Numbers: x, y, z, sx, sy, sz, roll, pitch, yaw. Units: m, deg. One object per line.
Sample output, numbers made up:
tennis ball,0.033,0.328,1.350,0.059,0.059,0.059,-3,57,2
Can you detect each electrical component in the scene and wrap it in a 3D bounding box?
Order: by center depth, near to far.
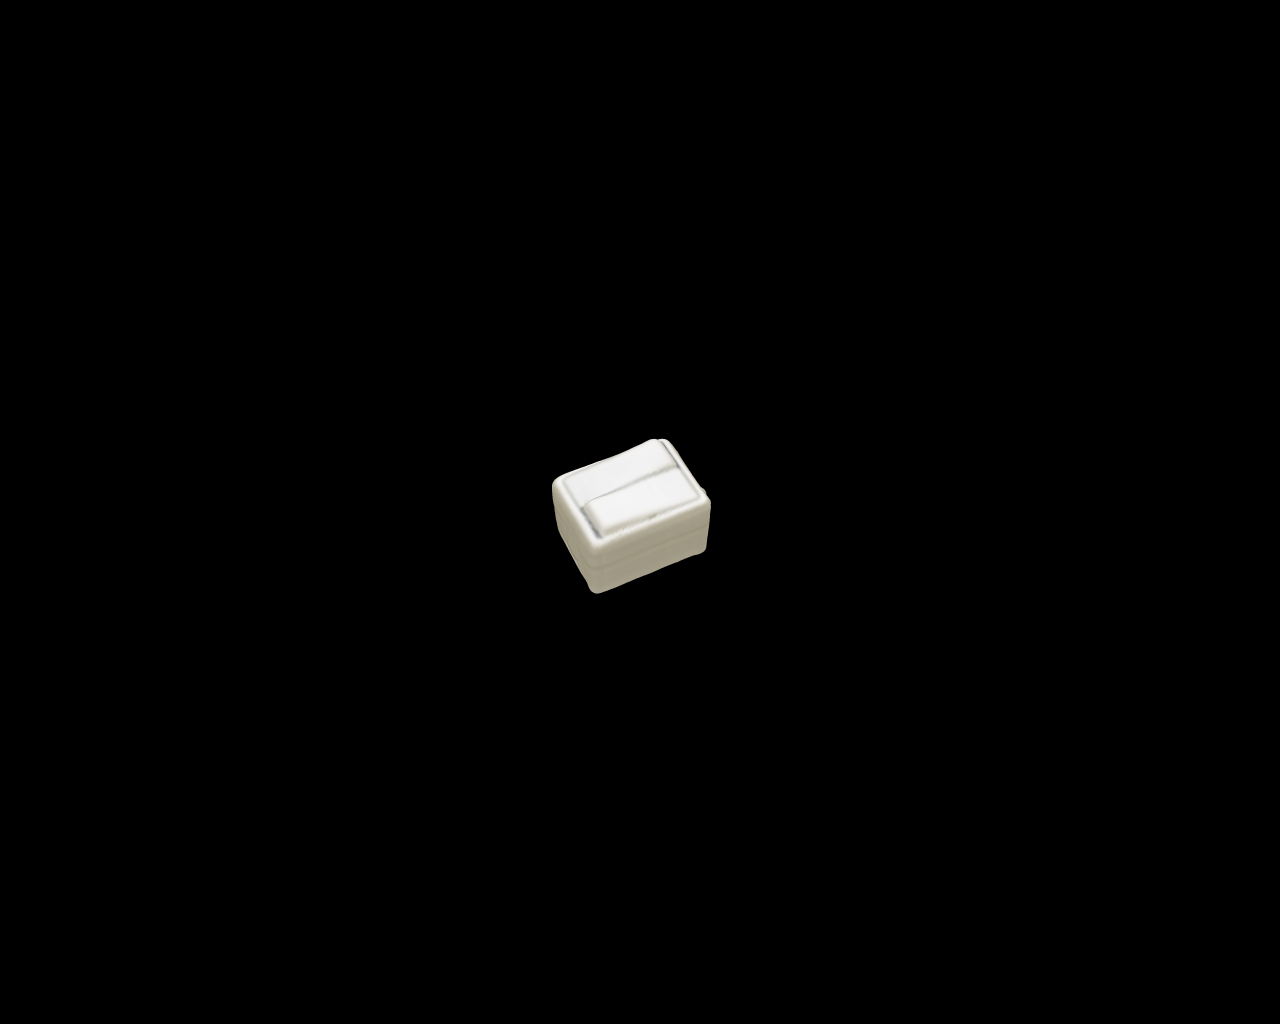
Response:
electrical component,0.001,-0.003,0.650,0.096,0.062,0.061,-21,-34,-15
